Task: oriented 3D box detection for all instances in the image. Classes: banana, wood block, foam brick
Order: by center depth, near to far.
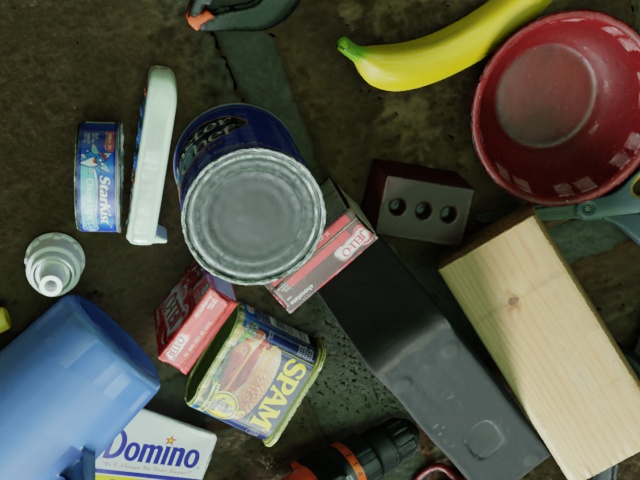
[{"bbox_3d":[0.109,-0.162,0.838,0.197,0.037,0.069,-24,154,-8],"label":"banana"},{"bbox_3d":[0.190,0.083,0.882,0.091,0.090,0.206,-31,93,11],"label":"wood block"},{"bbox_3d":[0.080,-0.032,0.884,0.078,0.051,0.053,7,109,-13],"label":"foam brick"}]

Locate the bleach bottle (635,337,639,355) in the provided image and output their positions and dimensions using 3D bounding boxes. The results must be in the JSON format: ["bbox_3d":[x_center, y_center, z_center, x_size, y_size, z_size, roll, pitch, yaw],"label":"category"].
[{"bbox_3d":[0.352,0.069,0.964,0.102,0.068,0.251,14,106,-6],"label":"bleach bottle"}]

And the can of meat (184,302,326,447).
[{"bbox_3d":[-0.057,0.113,0.913,0.084,0.057,0.102,28,103,-16],"label":"can of meat"}]

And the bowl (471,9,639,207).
[{"bbox_3d":[0.194,-0.111,0.873,0.162,0.055,0.162,-3,111,-9],"label":"bowl"}]

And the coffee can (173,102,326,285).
[{"bbox_3d":[-0.057,-0.039,0.809,0.102,0.140,0.103,-3,111,-9],"label":"coffee can"}]

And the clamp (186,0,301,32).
[{"bbox_3d":[-0.022,-0.207,0.809,0.171,0.039,0.120,-41,106,10],"label":"clamp"}]

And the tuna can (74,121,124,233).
[{"bbox_3d":[-0.168,-0.048,0.816,0.033,0.086,0.086,1,110,-9],"label":"tuna can"}]

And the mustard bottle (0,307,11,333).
[{"bbox_3d":[-0.343,0.088,0.851,0.191,0.058,0.096,-15,107,-4],"label":"mustard bottle"}]

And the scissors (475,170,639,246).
[{"bbox_3d":[0.244,-0.010,0.920,0.201,0.016,0.096,-19,76,-3],"label":"scissors"}]

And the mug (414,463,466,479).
[{"bbox_3d":[0.133,0.260,0.991,0.117,0.093,0.081,43,105,9],"label":"mug"}]

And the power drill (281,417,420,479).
[{"bbox_3d":[0.025,0.268,0.971,0.184,0.057,0.187,-25,118,-23],"label":"power drill"}]

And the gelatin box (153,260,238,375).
[{"bbox_3d":[-0.103,0.056,0.865,0.030,0.089,0.073,33,102,-20],"label":"gelatin box"}]

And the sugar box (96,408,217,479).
[{"bbox_3d":[-0.158,0.232,0.893,0.093,0.048,0.176,19,78,0],"label":"sugar box"}]

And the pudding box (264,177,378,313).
[{"bbox_3d":[-0.006,0.001,0.849,0.090,0.113,0.039,-40,108,6],"label":"pudding box"}]

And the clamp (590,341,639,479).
[{"bbox_3d":[0.263,0.173,0.953,0.165,0.036,0.210,-39,76,24],"label":"clamp"}]

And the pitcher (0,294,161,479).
[{"bbox_3d":[-0.239,0.168,0.842,0.243,0.145,0.149,-45,102,-3],"label":"pitcher"}]
